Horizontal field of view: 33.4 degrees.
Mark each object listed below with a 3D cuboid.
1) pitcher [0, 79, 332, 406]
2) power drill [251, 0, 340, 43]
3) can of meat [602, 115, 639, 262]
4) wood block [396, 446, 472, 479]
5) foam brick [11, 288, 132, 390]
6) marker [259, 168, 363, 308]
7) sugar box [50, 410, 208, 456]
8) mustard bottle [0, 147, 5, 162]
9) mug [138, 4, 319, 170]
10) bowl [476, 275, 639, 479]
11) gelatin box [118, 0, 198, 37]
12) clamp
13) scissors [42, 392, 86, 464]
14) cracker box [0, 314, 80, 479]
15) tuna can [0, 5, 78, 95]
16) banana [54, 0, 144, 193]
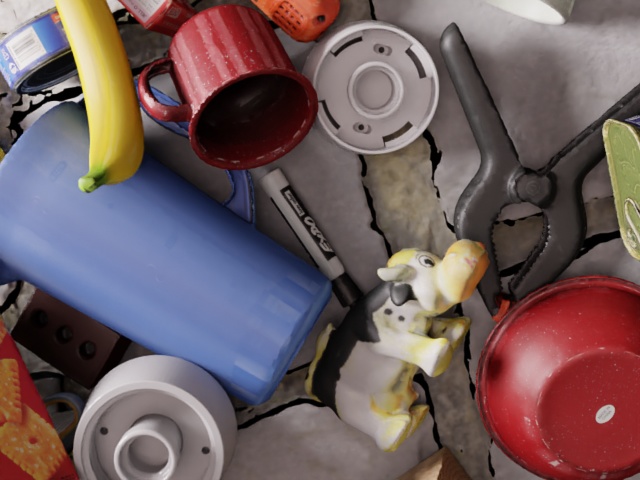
[{"bbox_3d":[-0.111,0.005,0.773,0.243,0.144,0.149,31,127,2],"label":"pitcher"},{"bbox_3d":[-0.028,-0.245,0.715,0.184,0.057,0.188,42,141,-6],"label":"power drill"},{"bbox_3d":[0.247,-0.042,0.719,0.084,0.057,0.102,-17,107,-5],"label":"can of meat"},{"bbox_3d":[0.034,0.255,0.787,0.206,0.090,0.091,-38,88,12],"label":"wood block"},{"bbox_3d":[-0.189,0.069,0.827,0.078,0.051,0.053,32,100,6],"label":"foam brick"},{"bbox_3d":[-0.005,0.001,0.802,0.020,0.020,0.121,-34,89,12],"label":"marker"},{"bbox_3d":[-0.162,0.155,0.810,0.176,0.093,0.048,-8,97,12],"label":"sugar box"},{"bbox_3d":[-0.293,-0.056,0.830,0.096,0.058,0.191,-24,92,7],"label":"mustard bottle"},{"bbox_3d":[-0.069,-0.108,0.743,0.117,0.093,0.081,-11,52,-20],"label":"mug"},{"bbox_3d":[0.192,0.109,0.745,0.162,0.055,0.162,1,104,2],"label":"bowl"},{"bbox_3d":[-0.135,-0.189,0.779,0.089,0.073,0.030,44,99,4],"label":"gelatin box"},{"bbox_3d":[0.140,-0.047,0.758,0.164,0.036,0.210,18,102,0],"label":"clamp"},{"bbox_3d":[-0.217,0.198,0.770,0.096,0.016,0.202,37,104,2],"label":"scissors"},{"bbox_3d":[-0.273,0.117,0.732,0.164,0.071,0.214,-40,70,29],"label":"cracker box"},{"bbox_3d":[-0.196,-0.142,0.789,0.086,0.086,0.034,-29,92,12],"label":"tuna can"},{"bbox_3d":[-0.151,-0.117,0.721,0.037,0.069,0.198,-17,72,6],"label":"banana"}]
